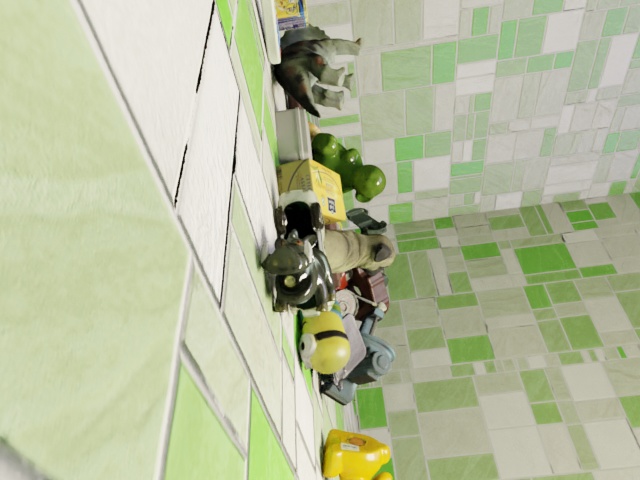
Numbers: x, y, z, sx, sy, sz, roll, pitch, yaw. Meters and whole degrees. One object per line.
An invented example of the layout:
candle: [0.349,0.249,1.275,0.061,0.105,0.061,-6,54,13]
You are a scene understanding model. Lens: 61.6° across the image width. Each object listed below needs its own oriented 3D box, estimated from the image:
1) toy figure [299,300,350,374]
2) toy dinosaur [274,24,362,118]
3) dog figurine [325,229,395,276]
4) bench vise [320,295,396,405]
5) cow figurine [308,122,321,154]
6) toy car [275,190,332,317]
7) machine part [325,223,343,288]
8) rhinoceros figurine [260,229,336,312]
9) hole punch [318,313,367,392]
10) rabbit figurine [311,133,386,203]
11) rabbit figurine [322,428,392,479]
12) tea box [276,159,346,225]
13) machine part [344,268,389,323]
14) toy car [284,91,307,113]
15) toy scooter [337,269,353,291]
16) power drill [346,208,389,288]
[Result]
toy figure: [0.006,0.155,0.955,0.180,0.089,0.082,-88,162,-56]
toy dinosaur: [-0.028,-0.353,1.110,0.405,0.192,0.131,-62,162,-58]
dog figurine: [0.038,0.015,0.953,0.172,0.191,0.121,6,77,-85]
bench vise: [0.094,0.250,1.221,0.223,0.129,0.240,-51,-168,54]
cow figurine: [-0.032,-0.182,1.179,0.068,0.098,0.167,35,-17,24]
toy car: [-0.025,0.021,0.846,0.056,0.074,0.201,-31,114,-86]
machine part: [-0.002,-0.004,1.188,0.201,0.087,0.201,-88,172,-71]
rhinoceros figurine: [-0.024,0.041,0.721,0.190,0.073,0.112,15,76,-78]
hole punch: [0.018,0.215,1.084,0.116,0.092,0.142,-36,116,-44]
rabbit figurine: [0.066,-0.126,1.119,0.159,0.170,0.121,25,92,-56]
rabbit figurine: [0.073,0.483,1.078,0.122,0.162,0.173,-171,-89,-81]
tea box: [-0.012,-0.083,0.990,0.169,0.068,0.098,6,75,-71]
machine part: [0.092,0.127,1.361,0.180,0.056,0.179,25,-53,38]
toy car: [-0.051,-0.279,1.273,0.089,0.053,0.202,81,2,-70]
toy scooter: [0.024,0.155,1.297,0.135,0.075,0.183,-43,148,-50]
power drill: [0.088,0.023,1.409,0.232,0.086,0.207,35,-57,34]
